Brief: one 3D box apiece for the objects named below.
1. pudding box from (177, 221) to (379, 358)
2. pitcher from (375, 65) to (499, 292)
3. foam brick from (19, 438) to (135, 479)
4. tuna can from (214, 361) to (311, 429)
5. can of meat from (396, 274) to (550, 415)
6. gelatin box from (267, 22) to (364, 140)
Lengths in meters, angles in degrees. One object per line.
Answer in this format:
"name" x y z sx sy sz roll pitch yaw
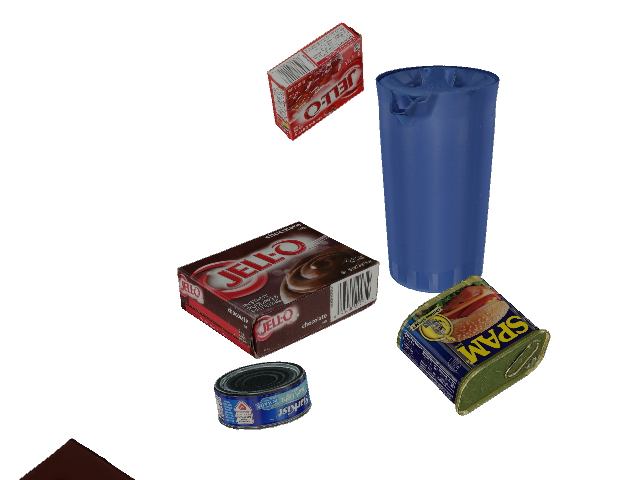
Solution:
"pudding box" -0.029 0.031 0.744 0.113 0.039 0.090 -20 33 -36
"pitcher" 0.137 -0.073 1.204 0.149 0.243 0.145 -6 22 -9
"foam brick" -0.094 0.133 0.450 0.078 0.051 0.052 24 45 31
"tuna can" -0.053 0.139 0.967 0.086 0.034 0.086 -8 12 2
"can of meat" 0.128 0.086 0.906 0.102 0.057 0.084 -27 53 -26
"gelatin box" -0.002 -0.141 0.948 0.089 0.030 0.073 -36 -27 -17
